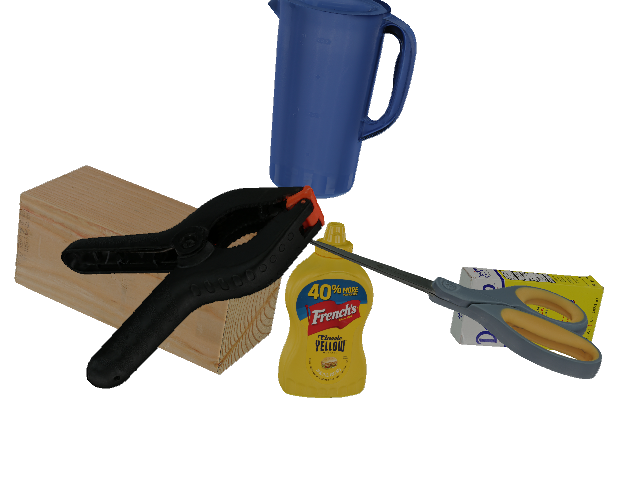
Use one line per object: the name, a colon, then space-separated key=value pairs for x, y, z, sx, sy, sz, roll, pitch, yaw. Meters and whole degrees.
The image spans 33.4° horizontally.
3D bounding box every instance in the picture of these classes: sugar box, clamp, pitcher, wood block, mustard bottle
sugar box: x=0.258 y=0.088 z=1.339 sx=0.176 sy=0.093 sz=0.048 roll=3 pitch=19 yaw=-13
clamp: x=-0.077 y=0.021 z=0.647 sx=0.171 sy=0.120 sz=0.039 roll=-21 pitch=-39 yaw=7
pitcher: x=0.013 y=-0.176 z=1.296 sx=0.144 sy=0.243 sz=0.149 roll=-5 pitch=28 yaw=-25
wood block: x=-0.144 y=0.020 z=0.893 sx=0.206 sy=0.090 sz=0.090 roll=21 pitch=27 yaw=20
mustard bottle: x=0.009 y=0.074 z=1.167 sx=0.096 sy=0.192 sz=0.058 roll=2 pitch=14 yaw=-12

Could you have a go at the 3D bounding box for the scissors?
scissors: x=0.097 y=0.032 z=0.715 sx=0.202 sy=0.016 sz=0.096 roll=28 pitch=27 yaw=17
